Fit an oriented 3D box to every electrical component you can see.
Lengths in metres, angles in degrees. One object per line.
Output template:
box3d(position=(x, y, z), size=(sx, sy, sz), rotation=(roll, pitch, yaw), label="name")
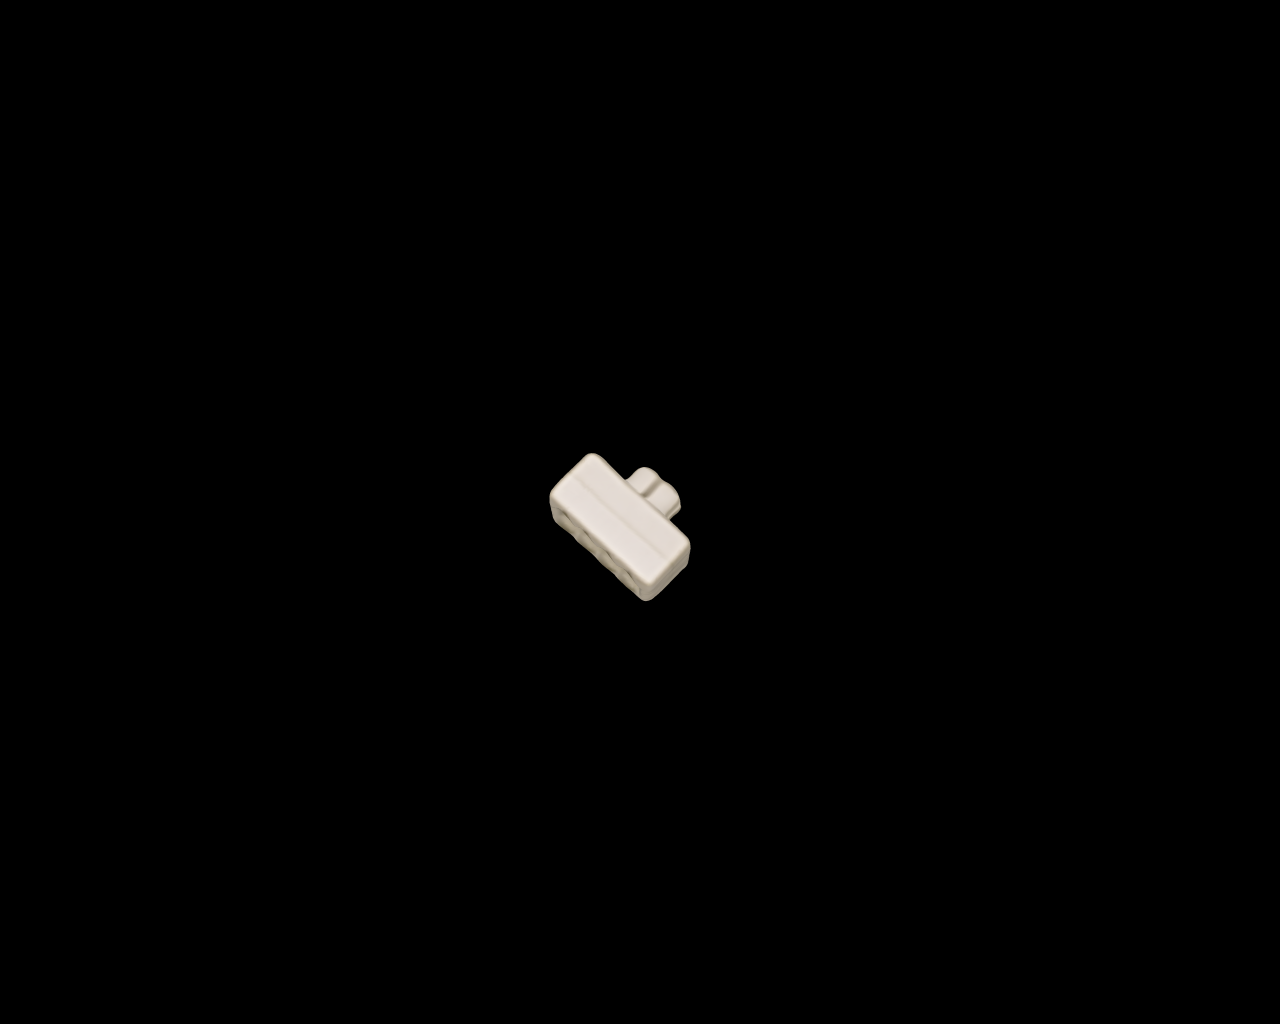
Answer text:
box3d(position=(0.001, -0.003, 0.650), size=(0.083, 0.076, 0.047), rotation=(43, -12, 11), label="electrical component")
